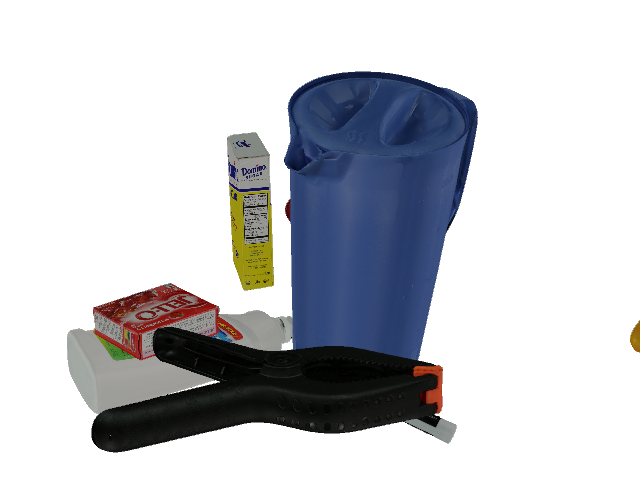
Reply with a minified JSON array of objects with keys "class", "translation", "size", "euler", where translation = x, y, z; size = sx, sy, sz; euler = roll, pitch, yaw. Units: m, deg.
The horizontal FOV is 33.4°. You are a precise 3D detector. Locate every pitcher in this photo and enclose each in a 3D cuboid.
[{"class":"pitcher","translation":[0.045,-0.005,0.847],"size":[0.149,0.243,0.145],"euler":[4,35,0]}]

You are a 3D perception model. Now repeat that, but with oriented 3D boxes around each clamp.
[{"class":"clamp","translation":[-0.029,0.089,0.684],"size":[0.210,0.036,0.164],"euler":[-1,16,-2]}]

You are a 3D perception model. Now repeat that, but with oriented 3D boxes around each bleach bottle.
[{"class":"bleach bottle","translation":[-0.147,0.120,1.194],"size":[0.250,0.068,0.103],"euler":[-12,32,-27]}]

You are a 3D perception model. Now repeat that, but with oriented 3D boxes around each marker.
[{"class":"marker","translation":[0.067,0.153,0.986],"size":[0.121,0.020,0.020],"euler":[23,7,17]}]

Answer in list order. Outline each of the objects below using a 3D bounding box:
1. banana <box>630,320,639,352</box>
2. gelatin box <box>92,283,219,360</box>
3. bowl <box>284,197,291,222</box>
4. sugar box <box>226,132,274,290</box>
[{"class":"banana","translation":[0.309,0.045,0.739],"size":[0.198,0.037,0.069],"euler":[-3,34,2]},{"class":"gelatin box","translation":[-0.146,0.071,0.955],"size":[0.089,0.030,0.073],"euler":[-18,27,-40]},{"class":"bowl","translation":[0.041,-0.004,1.118],"size":[0.162,0.055,0.162],"euler":[5,25,-2]},{"class":"sugar box","translation":[-0.088,-0.037,1.328],"size":[0.048,0.176,0.093],"euler":[-9,24,-11]}]
